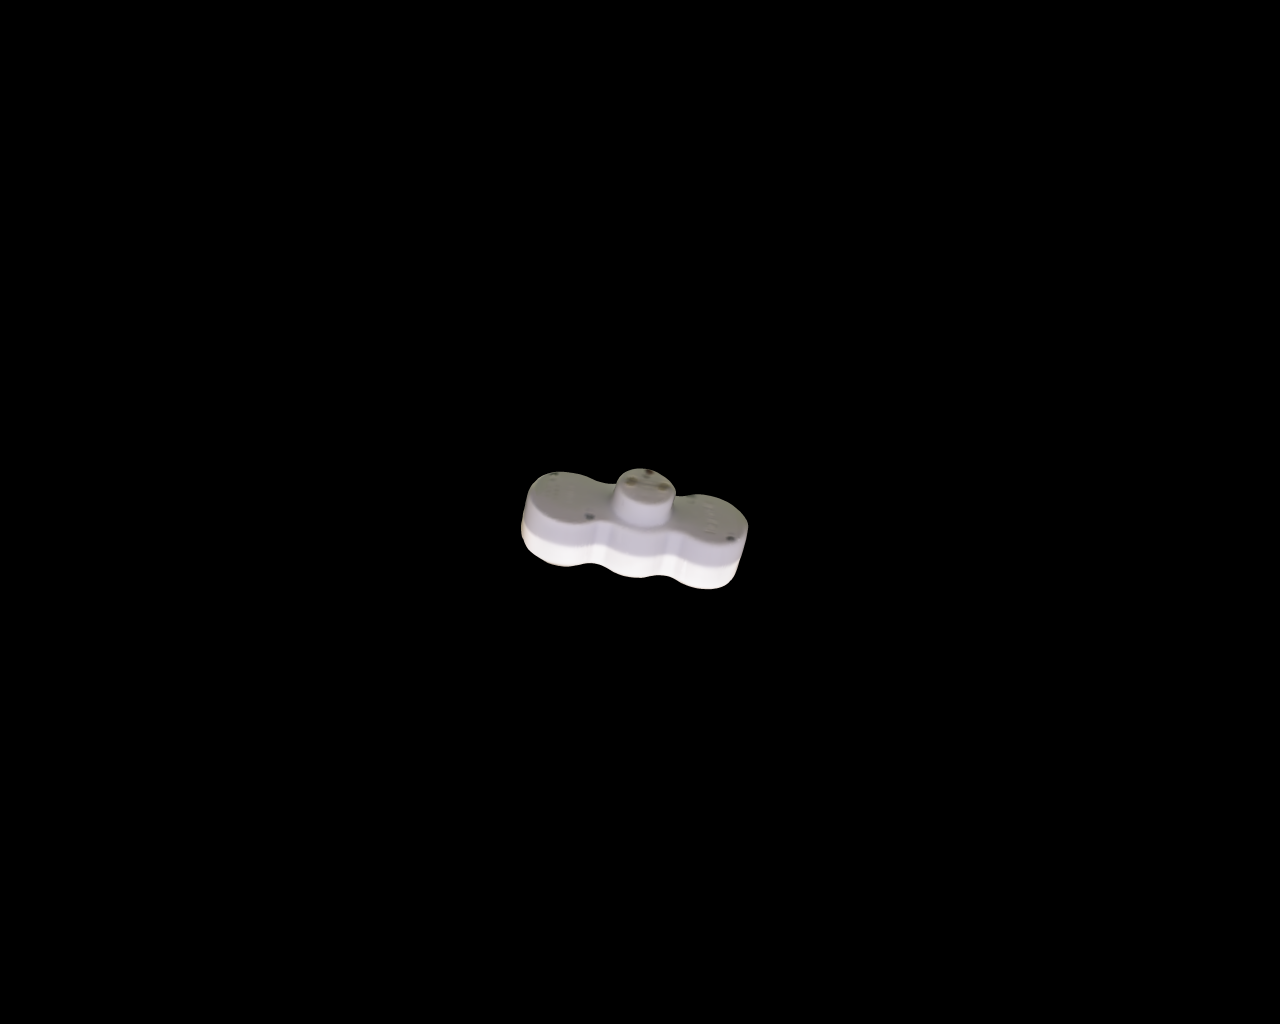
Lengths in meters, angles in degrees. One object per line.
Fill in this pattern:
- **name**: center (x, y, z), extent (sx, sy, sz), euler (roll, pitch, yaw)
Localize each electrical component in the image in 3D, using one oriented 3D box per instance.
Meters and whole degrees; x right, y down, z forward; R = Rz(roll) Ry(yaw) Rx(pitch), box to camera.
- **electrical component**: center (0.001, -0.003, 0.650), extent (0.138, 0.073, 0.052), euler (10, 37, -8)
